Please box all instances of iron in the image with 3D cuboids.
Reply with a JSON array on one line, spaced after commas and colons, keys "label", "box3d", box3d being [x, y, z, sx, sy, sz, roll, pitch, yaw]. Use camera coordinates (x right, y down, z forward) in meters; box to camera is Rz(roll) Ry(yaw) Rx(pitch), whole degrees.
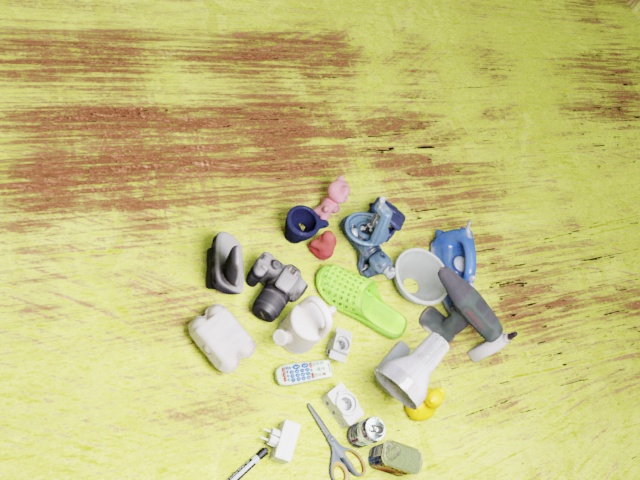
[{"label": "iron", "box3d": [0.394, 0.076, 1.599, 0.119, 0.141, 0.258, 9, 61, -19]}]

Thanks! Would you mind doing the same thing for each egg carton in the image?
[{"label": "egg carton", "box3d": [-0.224, 0.224, 1.303, 0.150, 0.069, 0.107, 48, 57, 6]}]

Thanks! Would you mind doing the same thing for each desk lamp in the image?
[{"label": "desk lamp", "box3d": [0.209, 0.306, 1.357, 0.118, 0.213, 0.204, 45, 56, 4]}]

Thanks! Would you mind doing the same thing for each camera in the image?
[{"label": "camera", "box3d": [-0.116, 0.118, 1.385, 0.143, 0.100, 0.137, 35, 56, -3]}]

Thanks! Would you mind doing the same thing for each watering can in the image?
[{"label": "watering can", "box3d": [-0.030, 0.196, 1.325, 0.101, 0.193, 0.173, 39, 56, 0]}]

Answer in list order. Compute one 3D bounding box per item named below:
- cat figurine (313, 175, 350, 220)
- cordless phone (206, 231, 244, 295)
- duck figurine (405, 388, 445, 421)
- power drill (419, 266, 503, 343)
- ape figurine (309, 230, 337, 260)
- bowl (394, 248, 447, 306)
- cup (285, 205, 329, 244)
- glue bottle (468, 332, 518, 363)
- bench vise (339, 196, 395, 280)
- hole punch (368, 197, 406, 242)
[{"label": "cat figurine", "box3d": [0.036, -0.112, 1.558, 0.067, 0.117, 0.128, 38, 56, -1]}, {"label": "cordless phone", "box3d": [-0.205, 0.036, 1.338, 0.094, 0.185, 0.147, 2, 64, -22]}, {"label": "duck figurine", "box3d": [0.265, 0.398, 1.410, 0.105, 0.086, 0.077, -26, 76, -31]}, {"label": "power drill", "box3d": [0.349, 0.186, 1.483, 0.229, 0.208, 0.076, 41, 56, 2]}, {"label": "ape figurine", "box3d": [0.014, 0.005, 1.503, 0.078, 0.092, 0.076, 0, 64, -23]}, {"label": "bowl", "box3d": [0.265, 0.111, 1.566, 0.168, 0.074, 0.167, 10, 61, -18]}, {"label": "cup", "box3d": [-0.043, -0.031, 1.496, 0.118, 0.094, 0.091, 2, 64, -22]}, {"label": "glue bottle", "box3d": [0.464, 0.272, 1.508, 0.078, 0.173, 0.037, -29, 78, -32]}, {"label": "bench vise", "box3d": [0.154, -0.010, 1.495, 0.207, 0.219, 0.122, 47, 57, 5]}, {"label": "hole punch", "box3d": [0.185, -0.069, 1.616, 0.109, 0.091, 0.101, 36, 56, -2]}]
